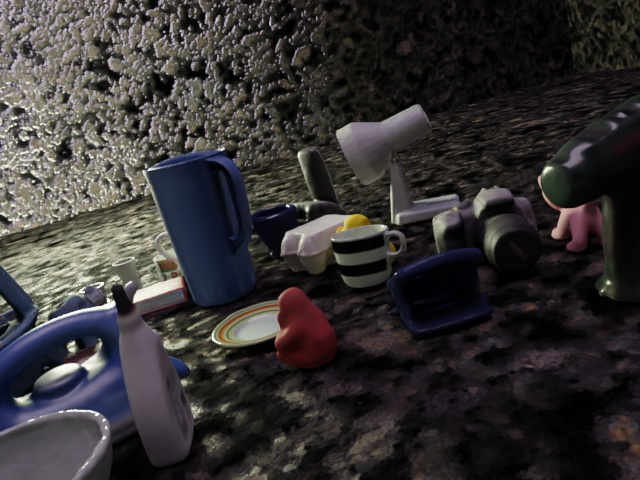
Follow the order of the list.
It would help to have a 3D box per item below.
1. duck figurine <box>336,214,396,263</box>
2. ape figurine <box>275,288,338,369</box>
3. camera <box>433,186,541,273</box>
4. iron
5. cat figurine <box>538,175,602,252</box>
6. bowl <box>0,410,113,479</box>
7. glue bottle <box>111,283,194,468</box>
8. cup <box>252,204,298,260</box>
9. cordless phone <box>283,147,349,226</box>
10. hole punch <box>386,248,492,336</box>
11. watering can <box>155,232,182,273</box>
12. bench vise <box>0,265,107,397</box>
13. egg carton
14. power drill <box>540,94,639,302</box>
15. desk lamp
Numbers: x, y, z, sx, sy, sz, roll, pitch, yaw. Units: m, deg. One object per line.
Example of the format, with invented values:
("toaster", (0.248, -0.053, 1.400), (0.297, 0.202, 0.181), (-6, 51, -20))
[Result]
("duck figurine", (0.069, 0.001, 0.915), (0.104, 0.086, 0.078), (0, 21, 43))
("ape figurine", (-0.022, 0.096, 0.648), (0.078, 0.092, 0.075), (-25, 19, -34))
("camera", (0.231, -0.010, 0.775), (0.143, 0.101, 0.137), (-13, 15, 7))
("iron", (-0.279, 0.151, 0.597), (0.259, 0.141, 0.118), (-24, 18, -32))
("cat figurine", (0.352, -0.057, 0.795), (0.067, 0.118, 0.128), (-14, 15, 4))
("bowl", (-0.240, 0.215, 0.460), (0.167, 0.075, 0.167), (-14, 15, 4))
("glue bottle", (-0.161, 0.120, 0.537), (0.037, 0.173, 0.078), (-15, 15, -2))
("cup", (-0.091, -0.009, 1.085), (0.117, 0.095, 0.092), (-10, 16, 16))
("cordless phone", (-0.026, -0.091, 1.142), (0.147, 0.185, 0.094), (-4, 19, 35))
("hole punch", (0.132, 0.049, 0.672), (0.108, 0.091, 0.101), (-16, 15, -4))
("watering can", (-0.219, -0.023, 1.064), (0.173, 0.194, 0.100), (-22, 17, -25))
("bench vise", (-0.405, 0.095, 0.766), (0.121, 0.220, 0.208), (-5, 18, 33))
("egg carton", (0.009, 0.004, 0.994), (0.151, 0.069, 0.107), (-26, 19, -35))
("power drill", (0.342, -0.051, 0.609), (0.230, 0.208, 0.075), (-20, 16, -20))
("desk lamp", (0.151, -0.142, 1.105), (0.203, 0.214, 0.118), (-11, 16, 12))
